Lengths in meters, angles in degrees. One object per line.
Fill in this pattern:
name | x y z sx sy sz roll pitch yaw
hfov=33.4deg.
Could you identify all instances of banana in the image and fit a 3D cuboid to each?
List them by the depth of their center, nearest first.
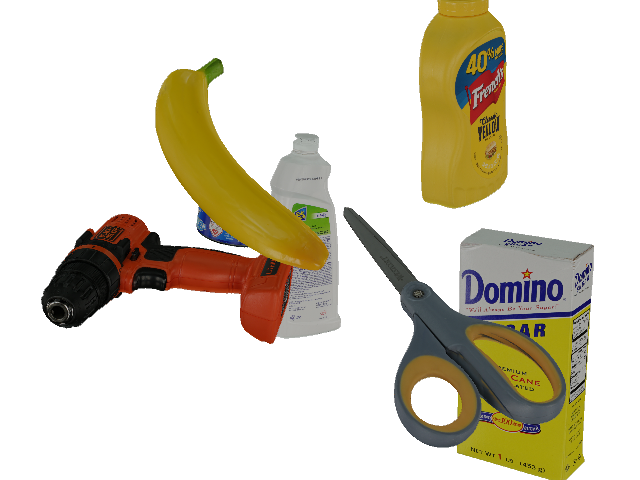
banana | -0.063 -0.053 0.693 0.069 0.198 0.037 -18 -34 -16

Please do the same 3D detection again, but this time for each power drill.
power drill | -0.122 0.035 0.893 0.187 0.057 0.184 11 23 4

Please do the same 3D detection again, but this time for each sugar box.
sugar box | 0.151 0.085 0.802 0.093 0.176 0.048 9 21 34

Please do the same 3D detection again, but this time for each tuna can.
tuna can | -0.088 -0.023 1.128 0.086 0.034 0.086 9 20 -3

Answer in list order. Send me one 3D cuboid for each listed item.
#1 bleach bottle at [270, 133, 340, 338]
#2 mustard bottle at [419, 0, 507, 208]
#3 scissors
bleach bottle | -0.018 -0.008 1.324 0.102 0.251 0.068 -8 22 -32
mustard bottle | 0.120 -0.130 0.894 0.058 0.192 0.096 17 33 38
scissors | 0.046 0.047 0.598 0.096 0.016 0.202 -31 46 -26
